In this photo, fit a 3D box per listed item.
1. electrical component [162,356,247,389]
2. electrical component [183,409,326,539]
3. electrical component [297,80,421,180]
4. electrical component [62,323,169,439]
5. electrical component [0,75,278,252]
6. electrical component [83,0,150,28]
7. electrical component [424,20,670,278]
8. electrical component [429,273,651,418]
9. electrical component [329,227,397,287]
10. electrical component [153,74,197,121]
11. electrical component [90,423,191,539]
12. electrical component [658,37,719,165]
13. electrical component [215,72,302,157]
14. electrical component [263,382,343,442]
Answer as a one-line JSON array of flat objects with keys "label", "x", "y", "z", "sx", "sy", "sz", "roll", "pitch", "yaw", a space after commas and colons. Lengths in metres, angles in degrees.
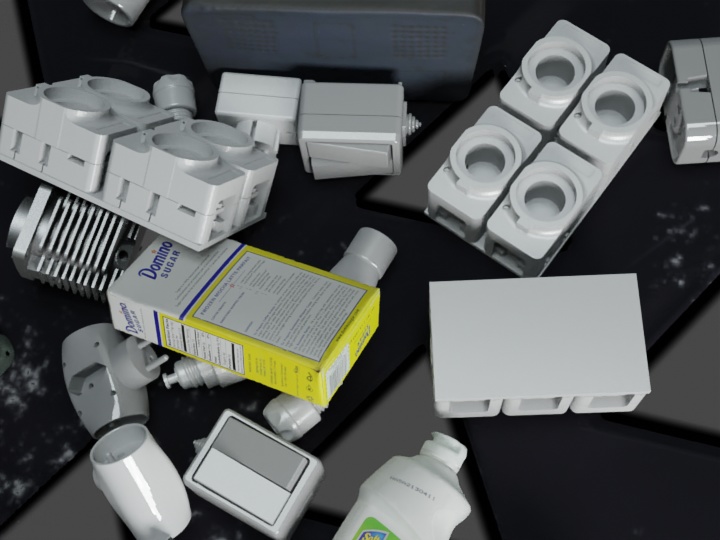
[{"label": "electrical component", "x": -0.110, "y": 0.070, "z": 0.810, "sx": 0.078, "sy": 0.040, "sz": 0.040, "roll": -21, "pitch": 69, "yaw": -5}, {"label": "electrical component", "x": -0.080, "y": 0.144, "z": 0.769, "sx": 0.096, "sy": 0.061, "sz": 0.061, "roll": 27, "pitch": 73, "yaw": 13}, {"label": "electrical component", "x": 0.001, "y": -0.109, "z": 0.861, "sx": 0.096, "sy": 0.061, "sz": 0.061, "roll": 2, "pitch": 69, "yaw": 4}, {"label": "electrical component", "x": -0.177, "y": 0.075, "z": 0.802, "sx": 0.079, "sy": 0.043, "sz": 0.077, "roll": -31, "pitch": 68, "yaw": 17}, {"label": "electrical component", "x": -0.169, "y": -0.090, "z": 0.828, "sx": 0.186, "sy": 0.105, "sz": 0.060, "roll": 24, "pitch": 114, "yaw": 15}, {"label": "electrical component", "x": -0.208, "y": -0.243, "z": 0.929, "sx": 0.055, "sy": 0.055, "sz": 0.047, "roll": 22, "pitch": 76, "yaw": 11}, {"label": "electrical component", "x": 0.148, "y": -0.097, "z": 0.848, "sx": 0.105, "sy": 0.060, "sz": 0.186, "roll": 35, "pitch": 75, "yaw": 15}, {"label": "electrical component", "x": 0.127, "y": 0.057, "z": 0.790, "sx": 0.150, "sy": 0.061, "sz": 0.089, "roll": -2, "pitch": 69, "yaw": 2}, {"label": "electrical component", "x": 0.000, "y": 0.000, "z": 0.831, "sx": 0.044, "sy": 0.044, "sz": 0.065, "roll": 27, "pitch": 68, "yaw": 13}, {"label": "electrical component", "x": -0.152, "y": -0.129, "z": 0.892, "sx": 0.035, "sy": 0.035, "sz": 0.061, "roll": -10, "pitch": 71, "yaw": -1}, {"label": "electrical component", "x": -0.165, "y": 0.148, "z": 0.771, "sx": 0.043, "sy": 0.077, "sz": 0.079, "roll": -38, "pitch": 31, "yaw": -29}, {"label": "electrical component", "x": 0.279, "y": -0.135, "z": 0.859, "sx": 0.059, "sy": 0.053, "sz": 0.095, "roll": -4, "pitch": 69, "yaw": 2}, {"label": "electrical component", "x": -0.083, "y": -0.114, "z": 0.875, "sx": 0.066, "sy": 0.047, "sz": 0.076, "roll": 6, "pitch": 71, "yaw": 5}, {"label": "electrical component", "x": -0.040, "y": 0.098, "z": 0.798, "sx": 0.061, "sy": 0.035, "sz": 0.035, "roll": -38, "pitch": 72, "yaw": -13}]
